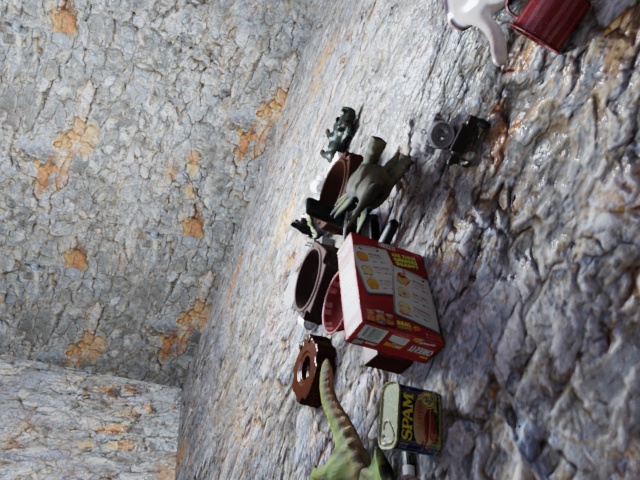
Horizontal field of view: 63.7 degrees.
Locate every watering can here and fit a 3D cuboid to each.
[{"bbox_3d":[0.316,-0.465,0.978,0.224,0.103,0.350,173,114,-71],"label":"watering can"}]

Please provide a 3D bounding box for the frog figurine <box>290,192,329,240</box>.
[{"bbox_3d":[0.005,-0.080,1.597,0.162,0.123,0.134,-42,-10,-31],"label":"frog figurine"}]

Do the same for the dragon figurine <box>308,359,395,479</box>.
[{"bbox_3d":[0.068,0.389,0.846,0.238,0.122,0.417,136,131,-57],"label":"dragon figurine"}]
